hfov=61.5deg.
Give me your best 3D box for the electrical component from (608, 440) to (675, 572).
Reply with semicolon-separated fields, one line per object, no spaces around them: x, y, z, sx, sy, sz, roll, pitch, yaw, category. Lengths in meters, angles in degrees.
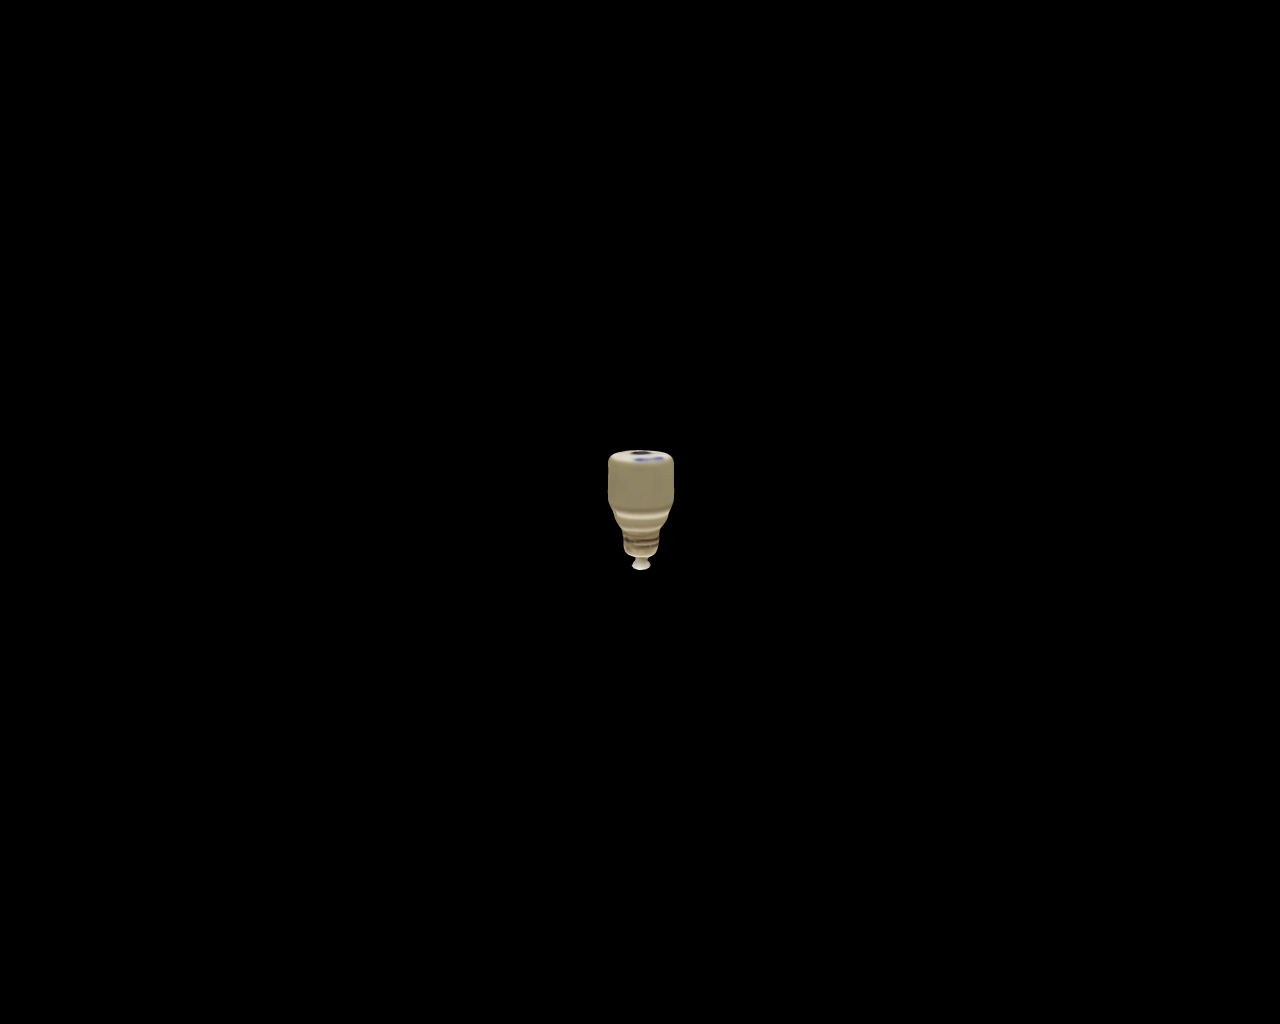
0.001;-0.003;0.650;0.040;0.078;0.040;0;13;0;electrical component
